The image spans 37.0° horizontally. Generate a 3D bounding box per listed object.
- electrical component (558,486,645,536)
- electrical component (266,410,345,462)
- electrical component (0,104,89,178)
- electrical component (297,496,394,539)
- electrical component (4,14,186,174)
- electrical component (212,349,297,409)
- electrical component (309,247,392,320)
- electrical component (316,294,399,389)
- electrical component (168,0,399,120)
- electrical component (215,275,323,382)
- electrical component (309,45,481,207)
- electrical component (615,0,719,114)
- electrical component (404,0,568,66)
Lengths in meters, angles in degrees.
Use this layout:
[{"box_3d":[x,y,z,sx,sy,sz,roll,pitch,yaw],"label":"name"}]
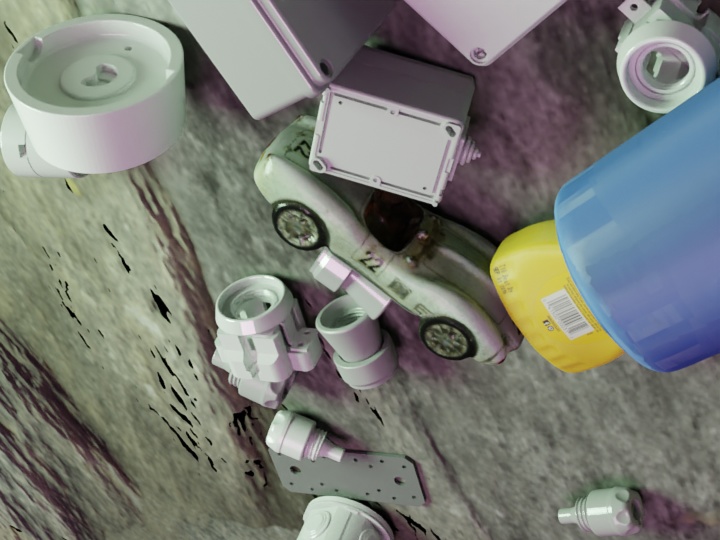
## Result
[{"box_3d":[0.174,0.178,0.787,0.061,0.035,0.035,-16,118,38],"label":"electrical component"},{"box_3d":[-0.042,0.137,0.860,0.061,0.035,0.035,22,133,5],"label":"electrical component"},{"box_3d":[-0.213,-0.090,0.745,0.047,0.055,0.055,7,129,17],"label":"electrical component"},{"box_3d":[-0.016,0.233,0.911,0.080,0.051,0.080,14,136,14],"label":"electrical component"},{"box_3d":[-0.161,-0.105,0.674,0.108,0.108,0.060,14,138,15],"label":"electrical component"},{"box_3d":[-0.082,0.076,0.825,0.062,0.043,0.043,24,133,9],"label":"electrical component"},{"box_3d":[0.000,0.000,0.720,0.055,0.045,0.045,35,134,-4],"label":"electrical component"},{"box_3d":[-0.001,0.051,0.762,0.045,0.045,0.055,-6,124,30],"label":"electrical component"},{"box_3d":[-0.044,-0.155,0.571,0.056,0.108,0.108,-18,117,39],"label":"electrical component"},{"box_3d":[-0.072,0.041,0.781,0.078,0.058,0.057,4,131,24],"label":"electrical component"},{"box_3d":[0.026,-0.086,0.630,0.096,0.061,0.061,16,133,2],"label":"electrical component"},{"box_3d":[0.157,-0.111,0.544,0.066,0.055,0.048,40,133,-8],"label":"electrical component"},{"box_3d":[0.063,-0.175,0.532,0.109,0.056,0.109,39,134,-16],"label":"electrical component"}]
